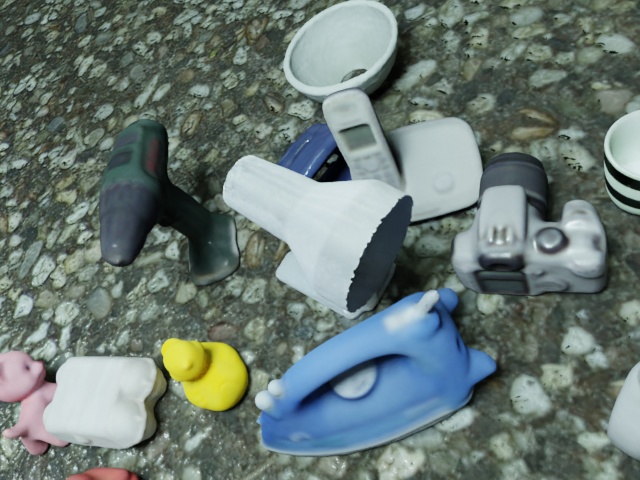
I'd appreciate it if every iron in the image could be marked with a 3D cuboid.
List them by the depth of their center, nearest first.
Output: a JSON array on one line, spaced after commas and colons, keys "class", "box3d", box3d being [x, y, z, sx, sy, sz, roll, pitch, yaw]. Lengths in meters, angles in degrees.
[{"class": "iron", "box3d": [0.026, 0.130, 0.545, 0.258, 0.142, 0.118, -30, 54, 8]}]

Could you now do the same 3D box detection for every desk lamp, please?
[{"class": "desk lamp", "box3d": [0.005, 0.002, 0.584, 0.202, 0.214, 0.118, 24, 75, 34]}]

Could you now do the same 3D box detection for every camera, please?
[{"class": "camera", "box3d": [0.207, -0.023, 0.571, 0.142, 0.101, 0.137, -1, 62, 26]}]

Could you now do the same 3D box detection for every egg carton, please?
[{"class": "egg carton", "box3d": [-0.262, 0.195, 0.694, 0.150, 0.070, 0.107, -5, 61, 24]}]

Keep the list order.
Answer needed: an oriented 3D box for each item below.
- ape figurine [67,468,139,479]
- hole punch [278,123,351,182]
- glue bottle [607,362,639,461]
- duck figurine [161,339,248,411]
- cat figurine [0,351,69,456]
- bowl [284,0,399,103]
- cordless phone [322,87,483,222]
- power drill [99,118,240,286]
[{"class": "ape figurine", "box3d": [-0.243, 0.279, 0.623, 0.078, 0.092, 0.076, -43, 53, -2]}, {"class": "hole punch", "box3d": [-0.011, -0.097, 0.725, 0.100, 0.091, 0.109, 32, 79, 36]}, {"class": "glue bottle", "box3d": [0.247, 0.114, 0.426, 0.037, 0.174, 0.078, 30, 78, 36]}, {"class": "duck figurine", "box3d": [-0.138, 0.146, 0.652, 0.104, 0.086, 0.077, 27, 77, 35]}, {"class": "cat figurine", "box3d": [-0.374, 0.195, 0.719, 0.067, 0.118, 0.127, -27, 54, 10]}, {"class": "bowl", "box3d": [0.038, -0.248, 0.799, 0.167, 0.075, 0.167, -12, 58, 20]}, {"class": "cordless phone", "box3d": [0.091, -0.100, 0.619, 0.147, 0.186, 0.094, -15, 57, 18]}, {"class": "power drill", "box3d": [-0.184, -0.029, 0.698, 0.075, 0.209, 0.229, -23, 55, 13]}]
